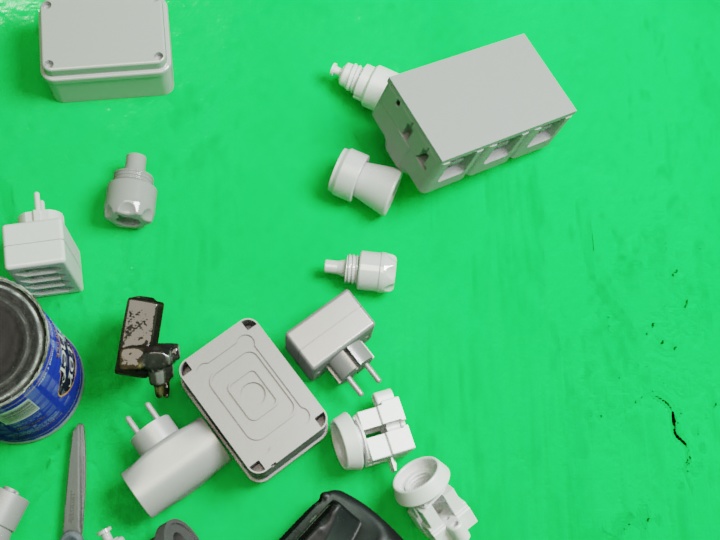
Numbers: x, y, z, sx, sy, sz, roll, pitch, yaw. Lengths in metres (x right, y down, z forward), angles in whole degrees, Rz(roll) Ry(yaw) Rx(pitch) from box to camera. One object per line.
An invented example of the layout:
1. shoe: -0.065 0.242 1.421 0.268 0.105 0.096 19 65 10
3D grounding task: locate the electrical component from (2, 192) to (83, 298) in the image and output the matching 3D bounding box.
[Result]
1. electrical component: -0.263 -0.026 0.890 0.047 0.083 0.075 -8 73 -7

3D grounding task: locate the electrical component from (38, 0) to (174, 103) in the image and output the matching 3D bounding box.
1. electrical component: -0.226 -0.199 0.962 0.113 0.057 0.078 -5 72 -6

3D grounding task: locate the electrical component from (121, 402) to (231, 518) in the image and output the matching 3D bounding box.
1. electrical component: -0.157 0.143 0.862 0.077 0.044 0.079 -35 77 -13

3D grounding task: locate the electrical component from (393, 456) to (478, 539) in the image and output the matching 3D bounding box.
1. electrical component: 0.057 0.182 0.852 0.048 0.066 0.055 -36 111 -13

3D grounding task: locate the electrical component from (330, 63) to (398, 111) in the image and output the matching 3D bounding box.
1. electrical component: 0.010 -0.167 0.977 0.078 0.040 0.040 24 72 4

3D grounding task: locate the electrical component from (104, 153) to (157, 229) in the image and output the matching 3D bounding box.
1. electrical component: -0.197 -0.070 0.930 0.043 0.043 0.062 4 70 -3

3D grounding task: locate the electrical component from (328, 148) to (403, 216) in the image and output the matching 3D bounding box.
1. electrical component: 0.005 -0.078 0.945 0.055 0.045 0.045 23 72 4

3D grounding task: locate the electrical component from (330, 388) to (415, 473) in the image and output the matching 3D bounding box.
1. electrical component: 0.009 0.135 0.876 0.055 0.048 0.066 -14 73 -16

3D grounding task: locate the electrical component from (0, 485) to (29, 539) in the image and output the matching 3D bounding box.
1. electrical component: -0.287 0.200 0.837 0.044 0.044 0.065 21 67 3

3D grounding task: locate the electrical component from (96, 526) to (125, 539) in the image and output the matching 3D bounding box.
1. electrical component: -0.181 0.235 0.827 0.040 0.040 0.078 -26 87 -12

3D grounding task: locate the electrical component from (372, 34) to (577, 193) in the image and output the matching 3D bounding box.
1. electrical component: 0.098 -0.136 0.941 0.150 0.061 0.089 -23 73 -27

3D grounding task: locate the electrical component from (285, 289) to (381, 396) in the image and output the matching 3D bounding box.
1. electrical component: -0.014 0.069 0.895 0.066 0.047 0.076 -36 78 -14

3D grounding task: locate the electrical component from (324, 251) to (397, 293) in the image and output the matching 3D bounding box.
1. electrical component: 0.000 0.000 0.925 0.061 0.035 0.035 6 72 1

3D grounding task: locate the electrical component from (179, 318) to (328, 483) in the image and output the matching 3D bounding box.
1. electrical component: -0.086 0.106 0.872 0.078 0.057 0.113 -36 78 -14
